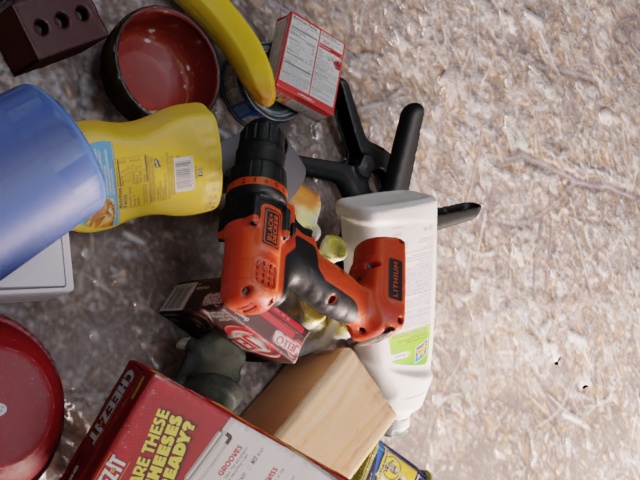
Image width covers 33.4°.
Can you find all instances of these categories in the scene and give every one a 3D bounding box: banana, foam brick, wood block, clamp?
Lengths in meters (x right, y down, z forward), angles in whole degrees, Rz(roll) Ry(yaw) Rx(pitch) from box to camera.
[{"bbox_3d":[-0.104,-0.207,1.021,0.198,0.037,0.069,45,43,0],"label":"banana"},{"bbox_3d":[-0.233,-0.181,0.918,0.078,0.051,0.053,-33,102,-41],"label":"foam brick"},{"bbox_3d":[-0.033,0.200,0.973,0.205,0.091,0.090,-46,109,-37],"label":"wood block"},{"bbox_3d":[0.087,-0.017,1.134,0.164,0.036,0.210,46,71,-35],"label":"clamp"},{"bbox_3d":[0.040,-0.089,1.136,0.171,0.039,0.120,36,74,-35],"label":"clamp"}]

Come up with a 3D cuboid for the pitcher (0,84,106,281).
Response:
[{"bbox_3d":[-0.282,-0.016,0.744,0.242,0.145,0.149,-36,121,-22],"label":"pitcher"}]

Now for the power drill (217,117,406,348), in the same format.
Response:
[{"bbox_3d":[-0.006,0.001,0.934,0.187,0.057,0.184,27,55,-34],"label":"power drill"}]

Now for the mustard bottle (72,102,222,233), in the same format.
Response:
[{"bbox_3d":[-0.181,-0.056,0.905,0.191,0.058,0.096,-12,124,-21],"label":"mustard bottle"}]

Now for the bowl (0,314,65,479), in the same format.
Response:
[{"bbox_3d":[-0.258,0.130,0.820,0.161,0.055,0.162,10,74,-39],"label":"bowl"}]

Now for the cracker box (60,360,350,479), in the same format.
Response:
[{"bbox_3d":[-0.091,0.213,0.814,0.213,0.072,0.164,34,80,-25],"label":"cracker box"}]

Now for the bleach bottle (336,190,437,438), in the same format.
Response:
[{"bbox_3d":[0.069,0.080,1.077,0.102,0.068,0.251,-10,106,-33],"label":"bleach bottle"}]

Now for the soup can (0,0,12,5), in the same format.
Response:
[{"bbox_3d":[-0.246,-0.246,0.912,0.102,0.069,0.068,-33,101,-41],"label":"soup can"}]

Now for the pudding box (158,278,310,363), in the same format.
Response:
[{"bbox_3d":[-0.077,0.073,0.949,0.090,0.114,0.039,40,66,-27],"label":"pudding box"}]

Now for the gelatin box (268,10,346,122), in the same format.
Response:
[{"bbox_3d":[-0.016,-0.173,1.071,0.073,0.030,0.089,24,64,-33],"label":"gelatin box"}]

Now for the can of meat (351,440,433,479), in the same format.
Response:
[{"bbox_3d":[0.055,0.255,1.059,0.083,0.058,0.102,39,57,-25],"label":"can of meat"}]

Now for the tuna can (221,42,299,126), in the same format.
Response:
[{"bbox_3d":[-0.056,-0.155,1.076,0.085,0.034,0.086,11,72,-39],"label":"tuna can"}]
